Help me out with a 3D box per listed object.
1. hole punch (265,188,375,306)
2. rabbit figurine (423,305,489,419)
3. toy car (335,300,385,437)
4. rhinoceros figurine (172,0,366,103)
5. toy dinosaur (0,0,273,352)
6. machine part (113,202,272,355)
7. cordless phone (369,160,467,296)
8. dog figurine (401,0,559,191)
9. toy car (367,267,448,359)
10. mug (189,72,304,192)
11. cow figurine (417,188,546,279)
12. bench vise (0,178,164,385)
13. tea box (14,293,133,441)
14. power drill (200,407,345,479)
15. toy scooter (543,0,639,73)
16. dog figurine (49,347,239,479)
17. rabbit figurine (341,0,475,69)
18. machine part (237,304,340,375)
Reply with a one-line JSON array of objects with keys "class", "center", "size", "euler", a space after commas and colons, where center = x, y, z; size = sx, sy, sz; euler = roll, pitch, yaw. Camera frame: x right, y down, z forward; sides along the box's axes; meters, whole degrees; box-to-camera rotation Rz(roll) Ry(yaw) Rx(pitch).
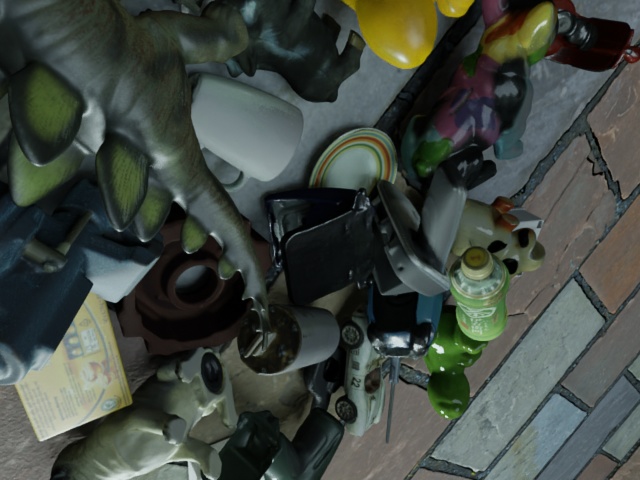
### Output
[{"class": "hole punch", "center": [-0.001, -0.002, 0.621], "size": [0.116, 0.092, 0.142], "euler": [-19, 128, -17]}, {"class": "rabbit figurine", "center": [0.198, 0.194, 0.865], "size": [0.121, 0.159, 0.170], "euler": [1, 89, 8]}, {"class": "toy car", "center": [0.066, 0.186, 0.786], "size": [0.073, 0.056, 0.201], "euler": [-13, 111, -55]}, {"class": "rhinoceros figurine", "center": [-0.045, -0.195, 0.496], "size": [0.190, 0.073, 0.112], "euler": [23, 113, -44]}, {"class": "toy dinosaur", "center": [-0.147, -0.111, 0.371], "size": [0.470, 0.105, 0.198], "euler": [50, 51, -29]}, {"class": "machine part", "center": [-0.139, 0.040, 0.583], "size": [0.179, 0.056, 0.179], "euler": [-17, 125, -26]}, {"class": "cordless phone", "center": [0.108, -0.035, 0.605], "size": [0.089, 0.147, 0.184], "euler": [-7, 141, -12]}, {"class": "dog figurine", "center": [0.181, -0.173, 0.603], "size": [0.191, 0.109, 0.219], "euler": [-33, 150, -18]}, {"class": "toy car", "center": [0.126, 0.084, 0.739], "size": [0.103, 0.109, 0.161], "euler": [24, 63, -54]}, {"class": "mug", "center": [-0.088, -0.105, 0.519], "size": [0.107, 0.081, 0.109], "euler": [26, 112, -33]}, {"class": "cow figurine", "center": [0.223, 0.000, 0.754], "size": [0.195, 0.085, 0.127], "euler": [16, 131, -5]}, {"class": "bench vise", "center": [-0.245, -0.018, 0.403], "size": [0.240, 0.224, 0.129], "euler": [35, 135, -20]}, {"class": "tea box", "center": [-0.254, 0.103, 0.529], "size": [0.098, 0.068, 0.169], "euler": [-16, 127, -27]}, {"class": "power drill", "center": [-0.065, 0.318, 0.705], "size": [0.232, 0.086, 0.207], "euler": [-52, 138, -13]}, {"class": "toy scooter", "center": [0.317, -0.254, 0.670], "size": [0.184, 0.135, 0.075], "euler": [4, 116, -36]}, {"class": "dog figurine", "center": [-0.209, 0.206, 0.626], "size": [0.191, 0.172, 0.121], "euler": [-17, 115, 18]}, {"class": "rabbit figurine", "center": [0.081, -0.244, 0.492], "size": [0.162, 0.122, 0.173], "euler": [23, 76, -15]}, {"class": "machine part", "center": [-0.031, 0.115, 0.645], "size": [0.079, 0.079, 0.243], "euler": [-52, 162, 3]}]
